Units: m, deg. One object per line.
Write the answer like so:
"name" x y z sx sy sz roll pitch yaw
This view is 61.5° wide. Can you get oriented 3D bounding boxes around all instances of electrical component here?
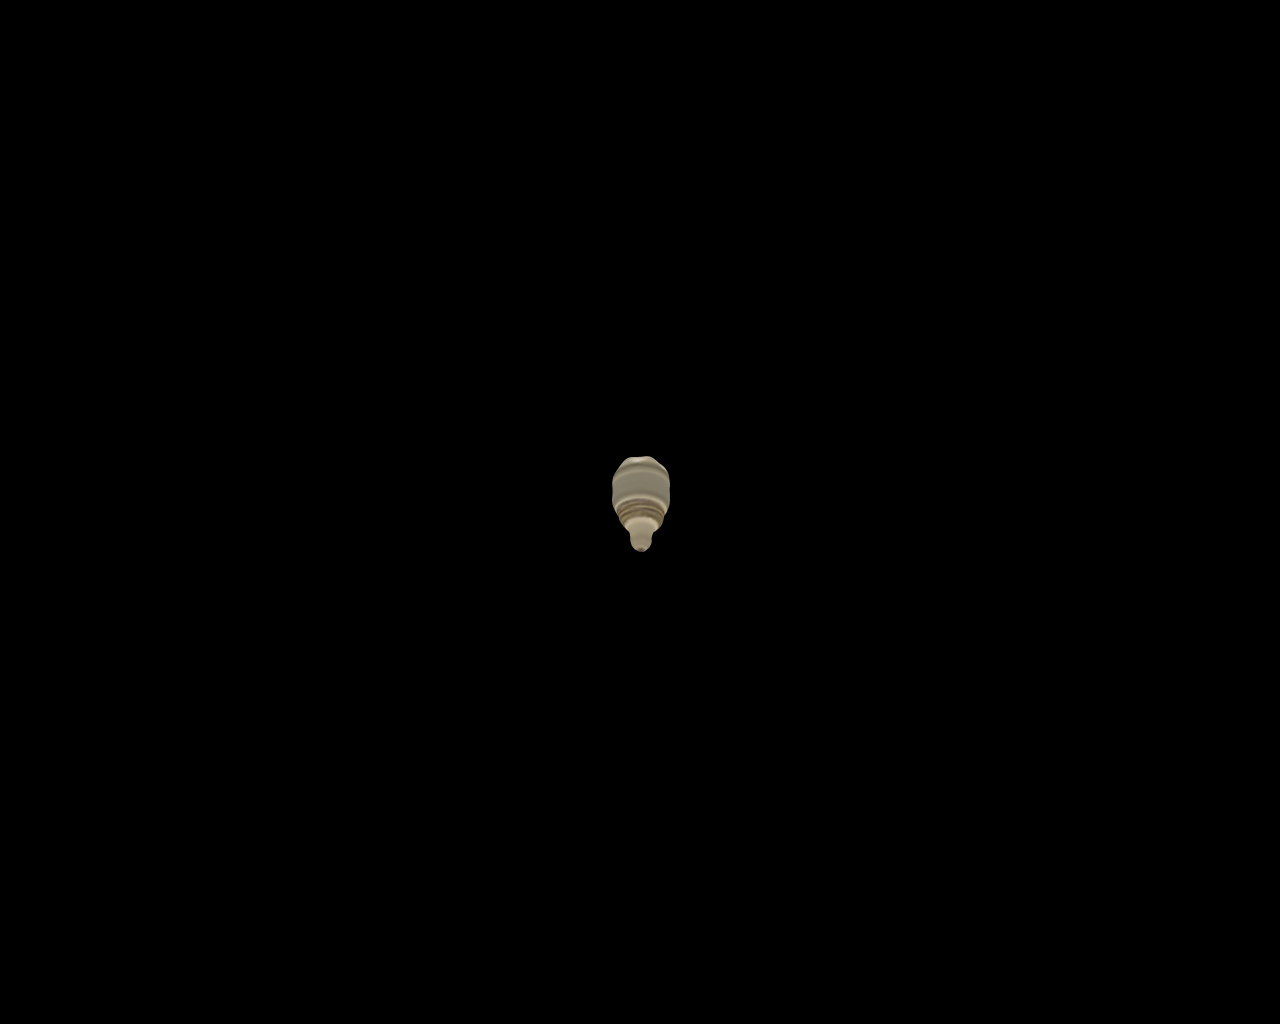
"electrical component" 0.001 -0.003 0.650 0.035 0.061 0.035 0 -33 0
